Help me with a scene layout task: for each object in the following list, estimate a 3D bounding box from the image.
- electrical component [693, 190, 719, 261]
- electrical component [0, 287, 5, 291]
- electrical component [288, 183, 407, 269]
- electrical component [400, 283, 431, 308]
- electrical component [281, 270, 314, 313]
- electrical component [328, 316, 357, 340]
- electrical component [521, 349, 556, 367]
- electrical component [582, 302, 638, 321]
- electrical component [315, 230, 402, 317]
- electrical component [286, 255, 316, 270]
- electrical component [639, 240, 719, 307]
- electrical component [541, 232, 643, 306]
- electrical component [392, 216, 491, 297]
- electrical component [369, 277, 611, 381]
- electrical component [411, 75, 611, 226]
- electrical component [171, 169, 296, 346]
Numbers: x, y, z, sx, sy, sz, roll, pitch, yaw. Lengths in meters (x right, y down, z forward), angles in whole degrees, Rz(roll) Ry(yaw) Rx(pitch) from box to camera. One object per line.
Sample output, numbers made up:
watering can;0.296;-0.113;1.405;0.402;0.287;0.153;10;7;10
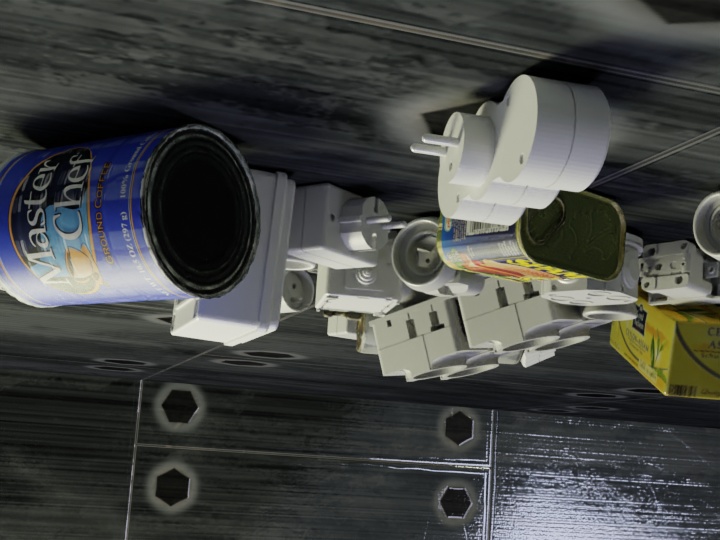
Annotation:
electrical component;0.250;-0.028;0.693;0.055;0.048;0.066;1;172;-31
electrical component;-0.272;-0.022;0.862;0.105;0.060;0.186;-1;169;23
electrical component;-0.005;-0.031;0.755;0.077;0.047;0.066;-4;167;36
electrical component;0.033;0.009;0.967;0.045;0.045;0.055;-4;167;35
electrical component;-0.089;0.023;1.085;0.043;0.043;0.081;14;166;-43
electrical component;0.020;0.052;1.197;0.083;0.047;0.076;11;167;-36
electrical component;0.210;0.068;1.216;0.074;0.052;0.138;-23;167;4
electrical component;0.208;0.012;0.892;0.045;0.055;0.045;3;169;1
electrical component;0.000;0.000;0.883;0.062;0.061;0.096;5;169;-8
electrical component;-0.051;-0.026;0.802;0.040;0.046;0.040;4;170;1
electrical component;0.261;0.003;0.864;0.064;0.042;0.081;15;164;-40
electrical component;0.179;-0.003;0.836;0.080;0.051;0.080;3;169;1
electrical component;0.061;-0.010;0.824;0.078;0.058;0.057;-3;170;35
electrical component;0.117;0.050;0.964;0.186;0.060;0.105;-22;164;36
electrical component;0.064;-0.061;0.555;0.074;0.052;0.138;6;170;-14
electrical component;-0.090;-0.008;0.745;0.056;0.108;0.109;10;168;-18
